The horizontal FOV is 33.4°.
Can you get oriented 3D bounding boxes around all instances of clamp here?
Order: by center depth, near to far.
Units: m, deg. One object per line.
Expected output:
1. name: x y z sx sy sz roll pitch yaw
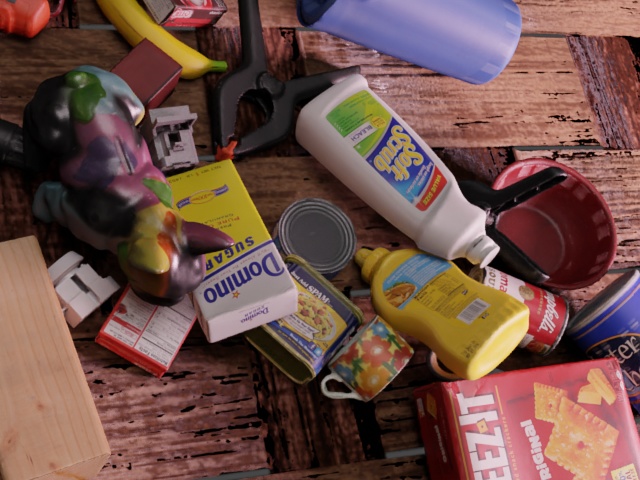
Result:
1. clamp: 0.177 -0.013 1.125 0.039 0.172 0.120 26 67 -49
2. clamp: -0.065 -0.173 1.164 0.164 0.036 0.209 41 60 -7

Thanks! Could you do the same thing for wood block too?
1. wood block: -0.262 0.113 0.926 0.090 0.091 0.206 -15 72 -26

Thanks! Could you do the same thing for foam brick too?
1. foam brick: -0.189 -0.159 1.105 0.051 0.053 0.078 38 57 -1

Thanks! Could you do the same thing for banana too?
1. banana: -0.192 -0.235 1.153 0.198 0.037 0.069 43 29 -1

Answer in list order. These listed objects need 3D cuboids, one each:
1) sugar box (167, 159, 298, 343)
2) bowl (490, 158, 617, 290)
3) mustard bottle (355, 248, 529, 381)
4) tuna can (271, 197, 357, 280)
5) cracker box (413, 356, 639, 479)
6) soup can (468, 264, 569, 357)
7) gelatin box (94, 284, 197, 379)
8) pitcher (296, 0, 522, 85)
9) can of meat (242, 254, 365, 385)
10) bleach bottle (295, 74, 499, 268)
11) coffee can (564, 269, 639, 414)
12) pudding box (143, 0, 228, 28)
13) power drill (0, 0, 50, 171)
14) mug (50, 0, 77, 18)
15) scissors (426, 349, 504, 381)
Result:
1. sugar box: -0.096 0.007 1.031 0.093 0.048 0.176 -20 54 -15
2. bowl: 0.249 -0.009 1.197 0.162 0.055 0.162 8 63 -17
3. mustard bottle: 0.109 0.059 1.077 0.096 0.058 0.192 -39 52 -25
4. tuna can: -0.007 0.001 1.108 0.086 0.034 0.086 8 63 -17
5. cracker box: 0.215 0.211 1.062 0.213 0.072 0.164 -5 74 -23
6. soup can: 0.202 0.074 1.133 0.102 0.069 0.068 23 60 -9
7. gelatin box: -0.161 0.076 1.017 0.073 0.030 0.089 31 59 -6
8. pitcher: 0.101 -0.269 1.219 0.242 0.145 0.149 18 60 -25
9. can of meat: -0.022 0.080 1.052 0.102 0.058 0.083 41 61 2
10. bleach bottle: 0.091 -0.066 1.121 0.102 0.068 0.251 -35 66 -28
11. coffee can: 0.347 0.116 1.147 0.102 0.103 0.140 -38 83 -31
12. pudding box: -0.164 -0.285 1.163 0.113 0.039 0.089 56 31 12
13. power drill: -0.334 -0.169 1.052 0.184 0.057 0.187 21 60 -10
14. mug: -0.291 -0.292 1.117 0.081 0.093 0.117 8 99 -11
15. scissors: 0.192 0.133 1.129 0.201 0.016 0.096 -21 80 -27
